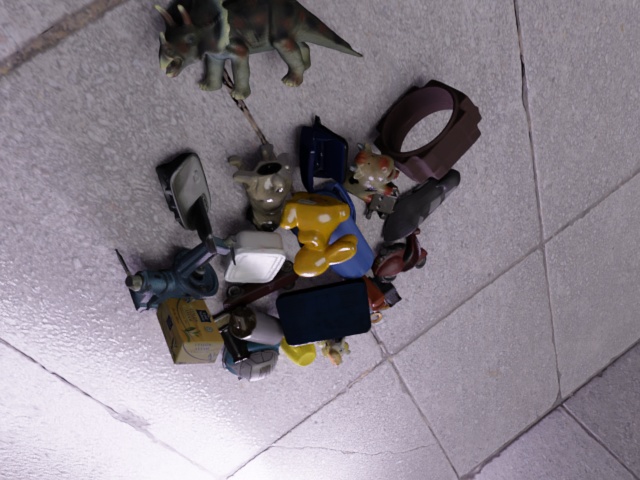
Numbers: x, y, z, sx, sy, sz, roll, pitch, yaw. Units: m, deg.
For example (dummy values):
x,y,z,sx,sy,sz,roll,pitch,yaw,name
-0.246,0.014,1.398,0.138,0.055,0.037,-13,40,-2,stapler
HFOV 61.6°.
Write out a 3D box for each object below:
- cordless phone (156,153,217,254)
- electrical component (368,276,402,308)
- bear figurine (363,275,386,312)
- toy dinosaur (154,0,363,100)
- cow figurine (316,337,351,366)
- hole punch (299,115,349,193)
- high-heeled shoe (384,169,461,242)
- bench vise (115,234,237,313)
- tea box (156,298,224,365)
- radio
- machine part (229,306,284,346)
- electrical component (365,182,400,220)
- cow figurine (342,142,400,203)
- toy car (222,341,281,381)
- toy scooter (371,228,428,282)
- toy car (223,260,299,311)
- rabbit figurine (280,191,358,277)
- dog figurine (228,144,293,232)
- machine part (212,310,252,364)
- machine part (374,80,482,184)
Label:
x,y,z,sx,sy,sz,roll,pitch,yaw,name
-0.239,-0.066,1.015,0.089,0.184,0.146,-19,131,-14,cordless phone
0.177,0.130,1.510,0.048,0.075,0.119,-38,132,-2,electrical component
0.063,0.177,1.434,0.196,0.132,0.120,-40,161,-10,bear figurine
-0.105,-0.362,0.934,0.405,0.131,0.191,-25,133,-24,toy dinosaur
0.038,0.269,1.456,0.098,0.168,0.068,-24,127,-14,cow figurine
-0.010,-0.172,1.128,0.092,0.116,0.142,-24,135,-25,hole punch
0.269,-0.093,1.425,0.248,0.086,0.145,-46,169,30,high-heeled shoe
-0.278,0.059,1.114,0.240,0.129,0.223,-37,145,21,bench vise
-0.290,0.192,1.184,0.098,0.170,0.068,6,119,-38,tea box
0.013,0.181,1.347,0.230,0.073,0.131,-12,92,5,radio
-0.152,0.212,1.319,0.079,0.079,0.243,-44,154,4,machine part
0.160,-0.097,1.350,0.078,0.045,0.102,8,119,-4,electrical component
0.105,-0.148,1.182,0.127,0.195,0.085,23,79,-17,cow figurine
-0.169,0.316,1.405,0.161,0.103,0.109,-5,126,-28,toy car
0.223,0.035,1.466,0.184,0.075,0.135,-17,131,-26,toy scooter
-0.143,0.111,1.301,0.202,0.053,0.089,-24,153,-14,toy car
-0.002,-0.003,1.115,0.162,0.122,0.173,10,106,1,rabbit figurine
-0.101,-0.079,1.109,0.121,0.172,0.190,-17,124,-7,dog figurine
-0.220,0.237,1.320,0.084,0.039,0.138,-32,97,-15,machine part
0.231,-0.240,1.174,0.201,0.202,0.087,-47,133,6,machine part
